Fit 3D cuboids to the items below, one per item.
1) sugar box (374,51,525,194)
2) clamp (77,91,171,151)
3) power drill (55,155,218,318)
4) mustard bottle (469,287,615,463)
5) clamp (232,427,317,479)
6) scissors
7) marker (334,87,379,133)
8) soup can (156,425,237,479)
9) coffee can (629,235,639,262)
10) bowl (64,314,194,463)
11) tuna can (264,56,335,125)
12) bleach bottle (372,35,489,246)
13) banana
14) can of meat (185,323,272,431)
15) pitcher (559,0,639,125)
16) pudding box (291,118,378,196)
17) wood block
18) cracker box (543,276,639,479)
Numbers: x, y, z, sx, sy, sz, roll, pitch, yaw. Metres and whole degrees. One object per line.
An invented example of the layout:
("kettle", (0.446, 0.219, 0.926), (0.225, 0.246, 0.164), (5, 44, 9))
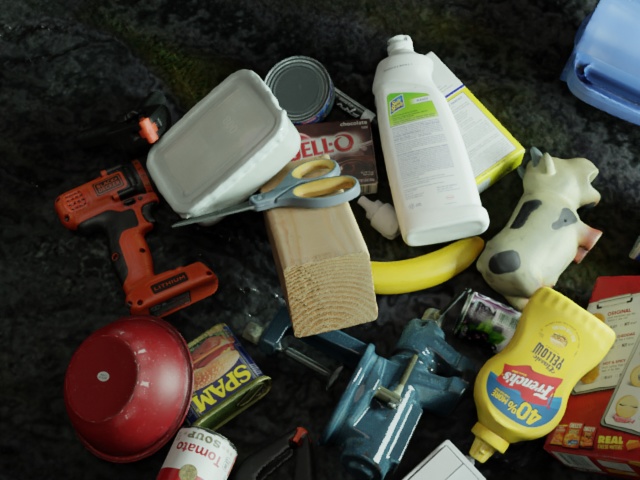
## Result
("sugar box", (0.155, -0.138, 1.296), (0.093, 0.048, 0.176), (-34, 68, -12))
("clamp", (-0.211, -0.140, 1.249), (0.120, 0.172, 0.039), (-41, 116, -19))
("power drill", (-0.190, -0.010, 1.232), (0.184, 0.057, 0.188), (-26, 67, -12))
("mustard bottle", (0.217, 0.150, 1.118), (0.096, 0.058, 0.191), (35, 88, 9))
("clamp", (-0.056, 0.293, 1.099), (0.165, 0.036, 0.209), (26, 65, 25))
("scissors", (-0.058, -0.051, 1.148), (0.202, 0.016, 0.096), (-7, 33, 4))
("marker", (0.040, -0.164, 1.320), (0.121, 0.020, 0.020), (35, 70, 14))
("soup can", (-0.133, 0.249, 1.088), (0.068, 0.068, 0.102), (20, 58, 8))
("coffee can", (0.437, 0.010, 1.202), (0.140, 0.103, 0.102), (31, 69, 12))
("bowl", (-0.215, 0.151, 1.125), (0.162, 0.055, 0.162), (-9, 69, 23))
("tuna can", (-0.025, -0.179, 1.305), (0.086, 0.033, 0.086), (-3, 78, 13))
("bleach bottle", (0.121, -0.124, 1.236), (0.102, 0.068, 0.251), (-11, 71, 6))
("banana", (0.094, 0.029, 1.226), (0.197, 0.037, 0.069), (-2, 67, -1))
("can of meat", (-0.117, 0.152, 1.160), (0.102, 0.057, 0.084), (-34, 69, -14))
("pitcher", (0.417, -0.196, 1.281), (0.243, 0.145, 0.149), (28, 99, 8))
("pudding box", (0.009, -0.095, 1.278), (0.113, 0.039, 0.090), (-5, 67, -2))
("wood block", (-0.007, 0.001, 1.154), (0.090, 0.091, 0.206), (-13, 34, -4))
("cracker box", (0.346, 0.144, 1.115), (0.164, 0.072, 0.213), (-4, 55, 48))
